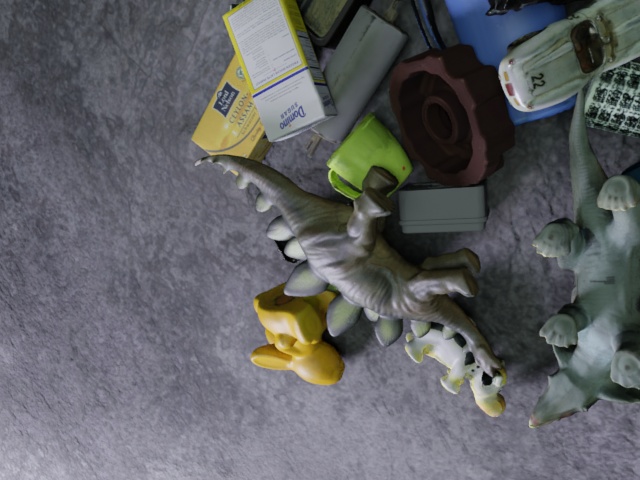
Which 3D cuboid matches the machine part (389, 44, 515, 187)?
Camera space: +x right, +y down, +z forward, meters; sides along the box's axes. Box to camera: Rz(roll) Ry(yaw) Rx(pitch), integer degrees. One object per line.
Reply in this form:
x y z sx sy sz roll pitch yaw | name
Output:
0.158 -0.150 0.654 0.056 0.179 0.179 -27 93 -17 | machine part

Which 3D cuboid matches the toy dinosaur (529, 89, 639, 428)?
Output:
0.337 0.041 0.644 0.131 0.192 0.404 5 90 31 | toy dinosaur

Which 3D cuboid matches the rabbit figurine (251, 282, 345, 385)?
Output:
-0.030 0.156 0.825 0.162 0.122 0.173 -16 115 26 | rabbit figurine

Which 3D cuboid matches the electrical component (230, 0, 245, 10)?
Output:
-0.105 -0.360 0.753 0.045 0.078 0.102 1 110 -4 | electrical component

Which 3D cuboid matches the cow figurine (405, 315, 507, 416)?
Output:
0.210 0.167 0.762 0.167 0.068 0.098 39 107 7 | cow figurine

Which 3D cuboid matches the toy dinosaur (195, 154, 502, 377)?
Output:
0.035 0.010 0.685 0.471 0.105 0.198 44 119 8 | toy dinosaur

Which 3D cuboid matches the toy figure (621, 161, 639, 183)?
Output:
0.421 -0.026 0.641 0.154 0.058 0.064 55 147 -1 | toy figure

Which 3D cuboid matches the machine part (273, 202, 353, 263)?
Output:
-0.002 -0.002 0.814 0.139 0.039 0.084 -19 101 22 | machine part

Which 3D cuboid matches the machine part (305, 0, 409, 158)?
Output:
0.043 -0.219 0.724 0.079 0.079 0.243 36 112 9 | machine part

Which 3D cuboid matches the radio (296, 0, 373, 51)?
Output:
0.028 -0.378 0.692 0.131 0.073 0.229 39 113 8 | radio

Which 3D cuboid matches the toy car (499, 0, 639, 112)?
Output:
0.273 -0.201 0.552 0.202 0.056 0.073 -30 106 -9 | toy car

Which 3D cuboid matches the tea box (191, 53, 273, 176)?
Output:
-0.103 -0.191 0.789 0.098 0.068 0.169 37 113 9 | tea box

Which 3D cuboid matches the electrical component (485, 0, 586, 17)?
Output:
0.215 -0.297 0.524 0.115 0.058 0.134 -10 103 -5 | electrical component
